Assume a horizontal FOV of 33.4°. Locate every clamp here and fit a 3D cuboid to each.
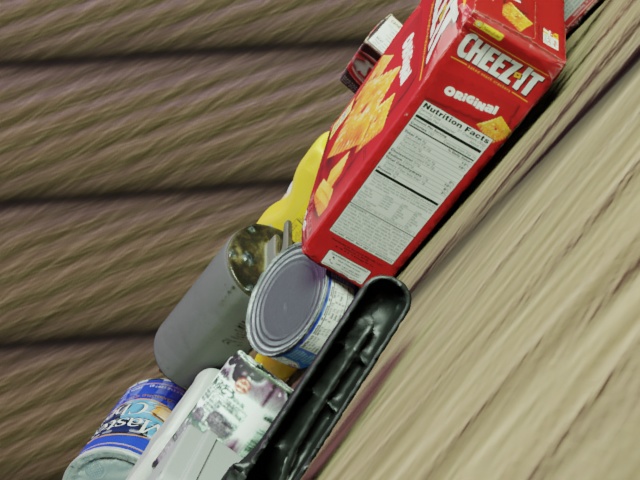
[{"bbox_3d":[-0.032,0.125,0.484,0.210,0.036,0.164,-55,3,27],"label":"clamp"}]

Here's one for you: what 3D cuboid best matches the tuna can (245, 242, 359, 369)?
[{"bbox_3d":[-0.013,0.047,0.751,0.086,0.033,0.086,-33,43,37],"label":"tuna can"}]

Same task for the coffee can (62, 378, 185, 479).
[{"bbox_3d":[-0.166,0.205,0.994,0.103,0.103,0.140,-52,3,22],"label":"coffee can"}]

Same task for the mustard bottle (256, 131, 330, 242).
[{"bbox_3d":[-0.006,0.001,0.908,0.192,0.096,0.058,-52,4,41],"label":"mustard bottle"}]

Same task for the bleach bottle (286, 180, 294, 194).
[{"bbox_3d":[0.008,-0.056,1.220,0.102,0.068,0.250,-58,-7,6],"label":"bleach bottle"}]

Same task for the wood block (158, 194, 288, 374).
[{"bbox_3d":[-0.063,0.068,1.076,0.206,0.091,0.090,-55,3,-20],"label":"wood block"}]

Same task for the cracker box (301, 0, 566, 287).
[{"bbox_3d":[0.072,-0.093,0.708,0.214,0.072,0.164,-55,13,38],"label":"cracker box"}]

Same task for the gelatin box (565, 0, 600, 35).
[{"bbox_3d":[0.176,-0.174,0.729,0.073,0.030,0.089,-54,3,-35],"label":"gelatin box"}]

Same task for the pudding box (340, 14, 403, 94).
[{"bbox_3d":[0.075,-0.120,0.862,0.039,0.113,0.090,-51,2,-15],"label":"pudding box"}]

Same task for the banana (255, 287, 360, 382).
[{"bbox_3d":[0.003,0.050,0.814,0.198,0.037,0.069,-52,-6,16],"label":"banana"}]
